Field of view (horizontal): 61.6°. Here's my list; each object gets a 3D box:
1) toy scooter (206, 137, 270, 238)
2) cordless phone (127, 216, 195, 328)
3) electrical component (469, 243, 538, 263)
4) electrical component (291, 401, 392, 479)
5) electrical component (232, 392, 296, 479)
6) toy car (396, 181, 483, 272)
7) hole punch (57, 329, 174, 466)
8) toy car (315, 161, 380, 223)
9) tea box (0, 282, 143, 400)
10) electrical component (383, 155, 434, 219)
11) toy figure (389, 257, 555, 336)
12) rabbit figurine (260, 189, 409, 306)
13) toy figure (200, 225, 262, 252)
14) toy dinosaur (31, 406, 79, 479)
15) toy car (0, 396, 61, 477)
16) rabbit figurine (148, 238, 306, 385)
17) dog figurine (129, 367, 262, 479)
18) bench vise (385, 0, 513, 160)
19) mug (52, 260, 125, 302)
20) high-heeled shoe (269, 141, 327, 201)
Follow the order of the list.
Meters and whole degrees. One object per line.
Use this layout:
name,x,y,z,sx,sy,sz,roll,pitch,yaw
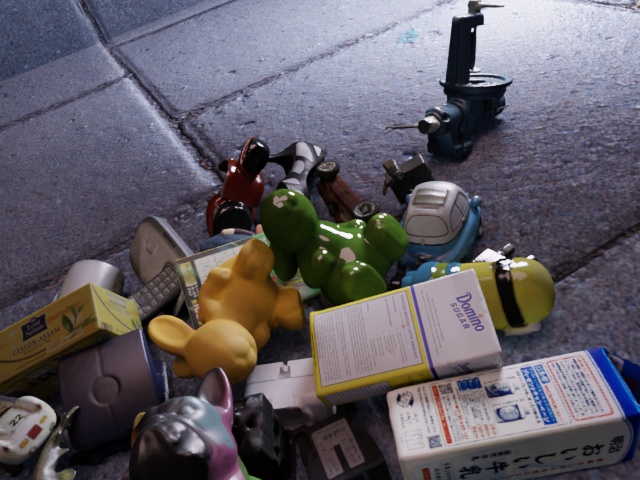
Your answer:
toy scooter,-0.142,-0.082,0.887,0.135,0.075,0.183,25,95,62
cordless phone,-0.261,0.068,0.769,0.184,0.088,0.147,-39,61,-13
electrical component,0.221,0.040,0.668,0.094,0.021,0.063,-32,40,-19
electrical component,0.026,0.220,0.500,0.075,0.047,0.119,-22,36,-4
electrical component,-0.093,0.193,0.505,0.115,0.134,0.058,-13,49,5
toy car,0.151,-0.023,0.712,0.109,0.102,0.162,5,40,28
hole punch,-0.237,0.179,0.627,0.142,0.092,0.116,-20,41,-8
toy car,0.043,-0.042,0.790,0.053,0.089,0.202,-23,39,-8
tea box,-0.321,0.131,0.674,0.170,0.098,0.068,-28,62,4
electrical component,0.132,-0.078,0.797,0.078,0.102,0.045,-22,41,10
toy figure,0.167,0.061,0.607,0.180,0.089,0.082,4,47,24
rabbit figurine,-0.001,-0.002,0.663,0.121,0.170,0.159,-58,16,-21
toy figure,-0.101,0.008,0.803,0.155,0.064,0.058,-12,40,5
toy dinosaur,-0.188,0.327,0.411,0.198,0.104,0.472,-26,47,-24
toy car,-0.365,0.220,0.614,0.202,0.056,0.073,-16,31,40
rabbit figurine,-0.108,0.094,0.600,0.162,0.121,0.173,-19,26,9
dog figurine,-0.063,0.211,0.397,0.108,0.191,0.219,-31,57,0
bench vise,0.233,-0.264,0.886,0.224,0.240,0.129,-18,30,-28
mug,-0.351,0.095,0.786,0.110,0.080,0.107,-11,45,10
high-heeled shoe,-0.016,-0.081,0.902,0.145,0.086,0.249,-3,47,-29
